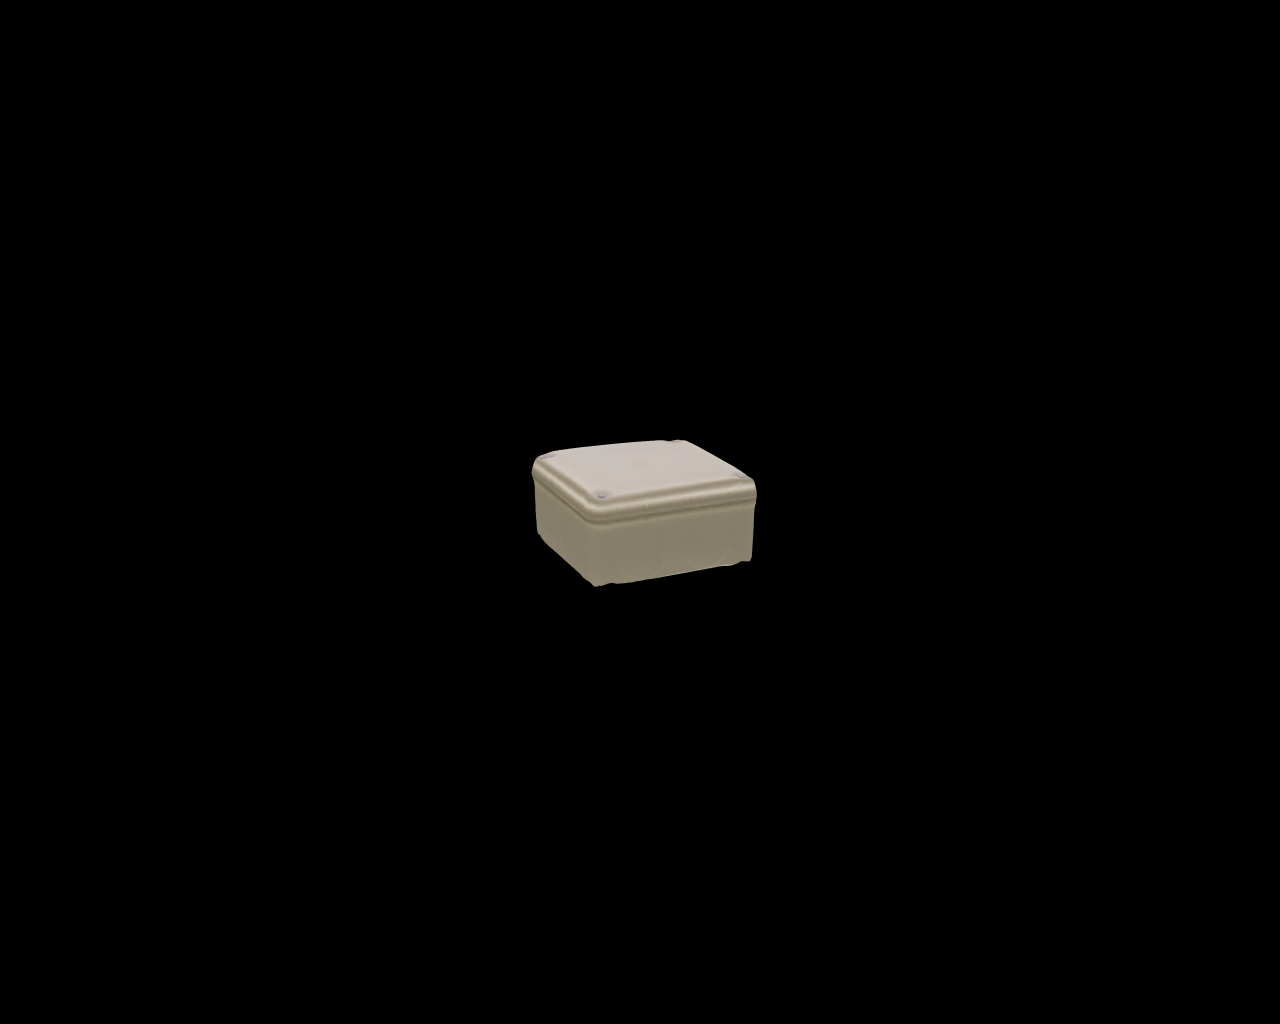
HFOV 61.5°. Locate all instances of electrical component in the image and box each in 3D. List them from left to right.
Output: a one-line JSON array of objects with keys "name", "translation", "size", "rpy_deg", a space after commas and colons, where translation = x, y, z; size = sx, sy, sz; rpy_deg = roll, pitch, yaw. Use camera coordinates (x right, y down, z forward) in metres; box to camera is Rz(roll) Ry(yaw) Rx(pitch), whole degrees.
[{"name": "electrical component", "translation": [0.001, -0.003, 0.650], "size": [0.109, 0.056, 0.109], "rpy_deg": [-8, 20, -22]}]
